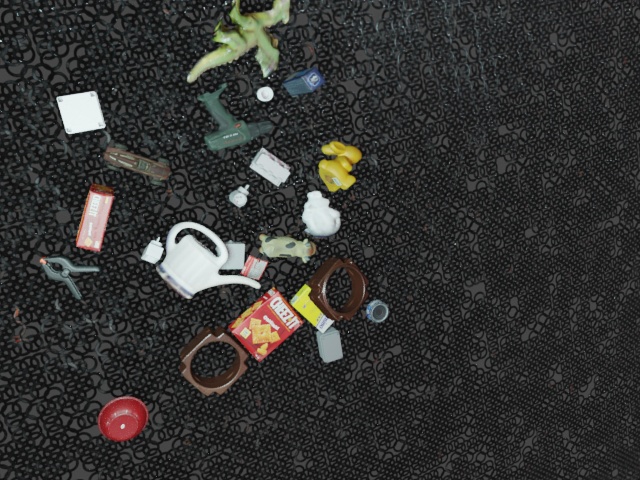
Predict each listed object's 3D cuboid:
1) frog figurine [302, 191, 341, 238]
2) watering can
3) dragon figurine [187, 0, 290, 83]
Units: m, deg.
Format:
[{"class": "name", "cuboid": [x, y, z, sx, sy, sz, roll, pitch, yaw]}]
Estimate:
[{"class": "frog figurine", "cuboid": [0.006, -0.092, 1.825, 0.137, 0.125, 0.157, 0, 113, -1]}, {"class": "watering can", "cuboid": [-0.380, 0.100, 1.681, 0.348, 0.103, 0.225, 42, 88, 5]}, {"class": "dragon figurine", "cuboid": [-0.231, -0.622, 1.661, 0.240, 0.123, 0.411, 32, 89, -30]}]
